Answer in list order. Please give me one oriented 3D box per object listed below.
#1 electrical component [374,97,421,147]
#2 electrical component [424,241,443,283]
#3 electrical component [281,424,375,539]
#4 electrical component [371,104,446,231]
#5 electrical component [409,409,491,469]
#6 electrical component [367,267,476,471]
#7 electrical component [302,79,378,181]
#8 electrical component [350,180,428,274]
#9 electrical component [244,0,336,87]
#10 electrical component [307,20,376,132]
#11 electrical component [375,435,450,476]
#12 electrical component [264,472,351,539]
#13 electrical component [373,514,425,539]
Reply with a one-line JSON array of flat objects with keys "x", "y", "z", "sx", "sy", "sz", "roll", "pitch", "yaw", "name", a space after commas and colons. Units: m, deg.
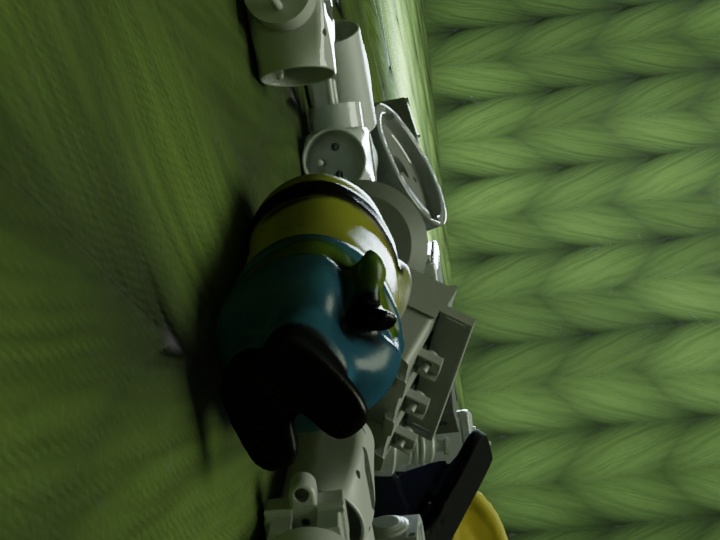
[{"x": 0.026, "y": -0.124, "z": 1.057, "sx": 0.096, "sy": 0.061, "sz": 0.061, "roll": -101, "pitch": 179, "yaw": -53, "name": "electrical component"}, {"x": 0.051, "y": 0.008, "z": 1.099, "sx": 0.096, "sy": 0.062, "sz": 0.061, "roll": -76, "pitch": 159, "yaw": -70, "name": "electrical component"}, {"x": -0.014, "y": 0.124, "z": 0.551, "sx": 0.077, "sy": 0.043, "sz": 0.079, "roll": -80, "pitch": 162, "yaw": -67, "name": "electrical component"}, {"x": 0.016, "y": -0.070, "z": 0.855, "sx": 0.108, "sy": 0.060, "sz": 0.108, "roll": 51, "pitch": 22, "yaw": -30, "name": "electrical component"}, {"x": 0.066, "y": 0.156, "z": 0.938, "sx": 0.061, "sy": 0.096, "sz": 0.061, "roll": 48, "pitch": 35, "yaw": -78, "name": "electrical component"}, {"x": 0.012, "y": 0.058, "z": 0.615, "sx": 0.063, "sy": 0.079, "sz": 0.121, "roll": -56, "pitch": 166, "yaw": -37, "name": "electrical component"}, {"x": -0.015, "y": -0.093, "z": 0.744, "sx": 0.077, "sy": 0.043, "sz": 0.079, "roll": -40, "pitch": 122, "yaw": -81, "name": "electrical component"}, {"x": 0.001, "y": -0.012, "z": 0.661, "sx": 0.051, "sy": 0.080, "sz": 0.080, "roll": 69, "pitch": 15, "yaw": -83, "name": "electrical component"}, {"x": -0.041, "y": -0.147, "z": 0.586, "sx": 0.079, "sy": 0.043, "sz": 0.077, "roll": 23, "pitch": 60, "yaw": -82, "name": "electrical component"}, {"x": -0.015, "y": -0.148, "z": 0.799, "sx": 0.079, "sy": 0.043, "sz": 0.077, "roll": -87, "pitch": 168, "yaw": -55, "name": "electrical component"}, {"x": 0.020, "y": 0.117, "z": 0.715, "sx": 0.040, "sy": 0.078, "sz": 0.040, "roll": -179, "pitch": -90, "yaw": -84, "name": "electrical component"}, {"x": -0.022, "y": 0.130, "z": 0.474, "sx": 0.055, "sy": 0.048, "sz": 0.066, "roll": -98, "pitch": 180, "yaw": -81, "name": "electrical component"}, {"x": 0.017, "y": 0.197, "z": 0.693, "sx": 0.080, "sy": 0.051, "sz": 0.080, "roll": -7, "pitch": 90, "yaw": -83, "name": "electrical component"}]
